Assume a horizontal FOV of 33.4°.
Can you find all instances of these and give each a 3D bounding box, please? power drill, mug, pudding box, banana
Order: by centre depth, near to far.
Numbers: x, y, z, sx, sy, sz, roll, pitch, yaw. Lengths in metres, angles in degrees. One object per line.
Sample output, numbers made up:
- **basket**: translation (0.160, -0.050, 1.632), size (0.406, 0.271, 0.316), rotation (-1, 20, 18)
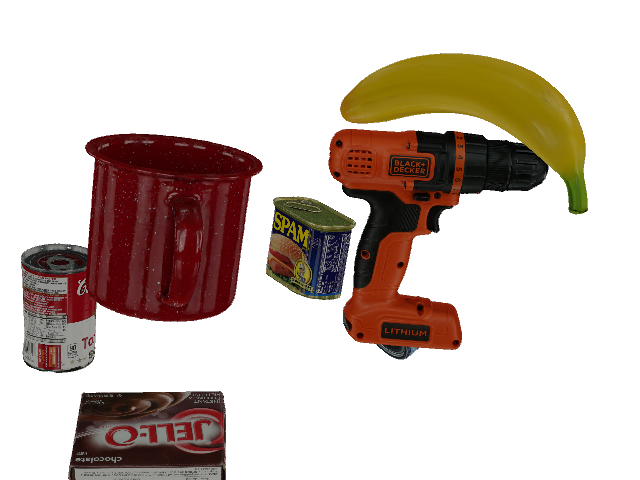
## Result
- **mug**: translation (-0.078, -0.004, 0.560), size (0.093, 0.081, 0.117), rotation (3, 17, -20)
- **banana**: translation (0.089, -0.081, 0.655), size (0.198, 0.069, 0.037), rotation (28, 7, 42)
- **pudding box**: translation (-0.127, 0.153, 0.802), size (0.113, 0.039, 0.090), rotation (-2, 27, -5)
- **power drill**: translation (0.094, -0.003, 0.916), size (0.184, 0.188, 0.057), rotation (5, 16, 1)

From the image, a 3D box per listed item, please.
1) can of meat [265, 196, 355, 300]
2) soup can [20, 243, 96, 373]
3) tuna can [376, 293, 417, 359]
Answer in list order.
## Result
- **can of meat**: translation (-0.013, 0.008, 1.137), size (0.057, 0.084, 0.102), rotation (-3, 21, -35)
- **soup can**: translation (-0.240, 0.062, 0.981), size (0.068, 0.102, 0.068), rotation (5, 19, -2)
- **tuna can**: translation (0.086, 0.100, 1.277), size (0.033, 0.086, 0.086), rotation (-37, 17, -24)
